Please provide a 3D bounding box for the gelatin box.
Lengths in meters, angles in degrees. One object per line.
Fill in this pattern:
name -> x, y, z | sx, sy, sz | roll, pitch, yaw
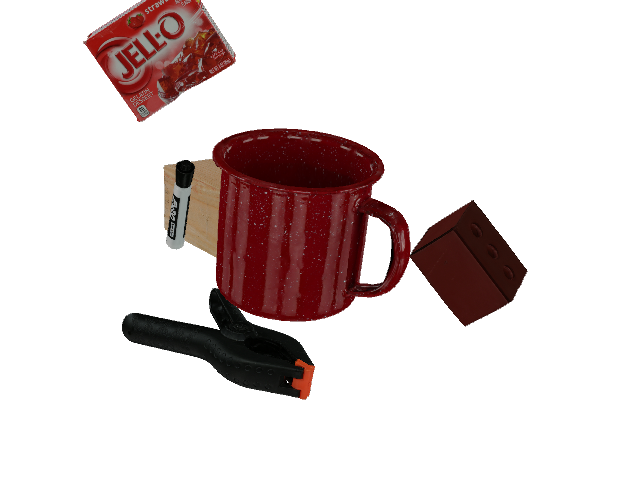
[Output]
gelatin box -> -0.119, -0.143, 0.796 | 0.089, 0.073, 0.030 | -30, 20, 9

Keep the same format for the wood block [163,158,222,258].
wood block -> -0.102, -0.033, 1.291 | 0.090, 0.090, 0.206 | -10, 21, -34

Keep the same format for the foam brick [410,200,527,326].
foam brick -> 0.121, 0.019, 0.866 | 0.051, 0.078, 0.052 | -33, 9, 36

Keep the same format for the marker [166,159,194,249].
marker -> -0.141, -0.036, 1.076 | 0.020, 0.020, 0.121 | 0, -40, -15

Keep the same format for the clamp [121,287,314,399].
clamp -> -0.070, 0.085, 0.911 | 0.172, 0.039, 0.120 | 22, 29, 24

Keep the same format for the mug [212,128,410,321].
mug -> -0.005, -0.005, 0.585 | 0.117, 0.081, 0.093 | 17, 27, 23
